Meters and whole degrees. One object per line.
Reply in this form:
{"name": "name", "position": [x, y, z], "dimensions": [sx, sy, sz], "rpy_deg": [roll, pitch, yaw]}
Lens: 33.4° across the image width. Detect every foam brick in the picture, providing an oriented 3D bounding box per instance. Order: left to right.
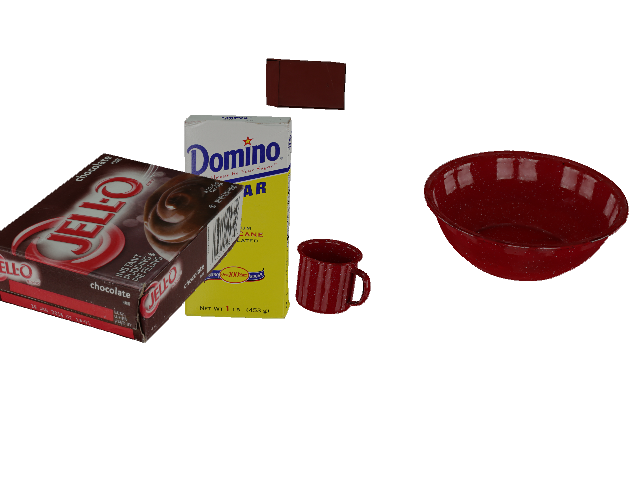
{"name": "foam brick", "position": [-0.016, -0.170, 1.163], "dimensions": [0.078, 0.051, 0.053], "rpy_deg": [0, 11, -17]}

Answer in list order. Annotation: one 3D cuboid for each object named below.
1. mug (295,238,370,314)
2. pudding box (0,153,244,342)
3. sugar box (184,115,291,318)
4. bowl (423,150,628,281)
{"name": "mug", "position": [0.019, 0.055, 1.506], "dimensions": [0.117, 0.081, 0.093], "rpy_deg": [18, 24, 27]}
{"name": "pudding box", "position": [-0.103, 0.000, 0.552], "dimensions": [0.090, 0.039, 0.113], "rpy_deg": [14, 31, 17]}
{"name": "sugar box", "position": [-0.073, -0.021, 0.945], "dimensions": [0.093, 0.176, 0.048], "rpy_deg": [1, 14, 2]}
{"name": "bowl", "position": [0.162, -0.014, 0.863], "dimensions": [0.162, 0.055, 0.162], "rpy_deg": [1, 31, -1]}
